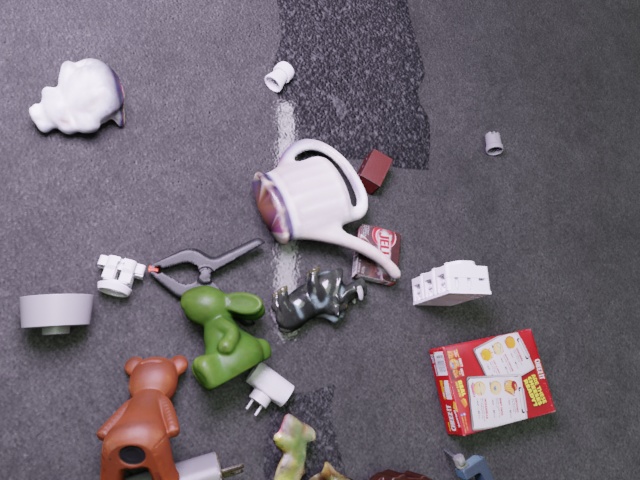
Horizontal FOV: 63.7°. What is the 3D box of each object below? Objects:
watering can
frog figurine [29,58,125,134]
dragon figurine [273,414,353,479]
[{"bbox_3d":[0.003,-0.051,1.008,0.226,0.353,0.102,-19,-22,-21],"label":"watering can"},{"bbox_3d":[-0.451,-0.263,0.952,0.161,0.137,0.122,-17,7,-33],"label":"frog figurine"},{"bbox_3d":[-0.008,0.490,0.836,0.245,0.411,0.121,-19,-3,-30],"label":"dragon figurine"}]
